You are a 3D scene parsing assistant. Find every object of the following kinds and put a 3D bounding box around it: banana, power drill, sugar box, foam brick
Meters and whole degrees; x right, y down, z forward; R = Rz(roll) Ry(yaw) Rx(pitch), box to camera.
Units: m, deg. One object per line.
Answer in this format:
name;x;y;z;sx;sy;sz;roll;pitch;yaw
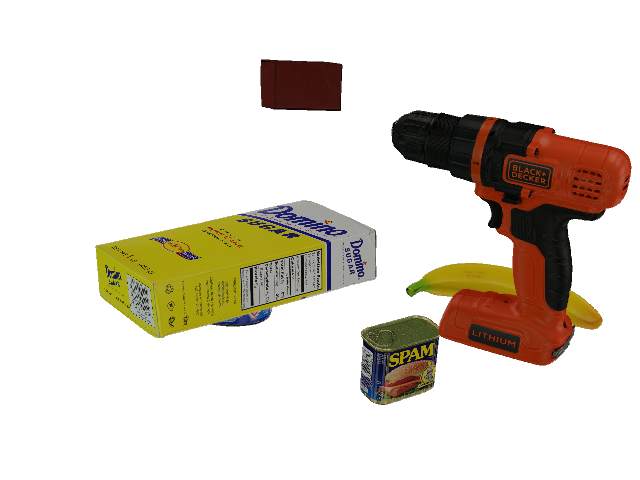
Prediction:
banana;0.191;0.056;1.105;0.198;0.037;0.069;8;40;13
power drill;0.137;-0.005;0.833;0.185;0.188;0.057;16;33;25
sugar box;-0.057;0.015;0.748;0.175;0.048;0.093;-17;26;-31
foam brick;-0.021;-0.167;1.148;0.078;0.051;0.053;-1;12;-19

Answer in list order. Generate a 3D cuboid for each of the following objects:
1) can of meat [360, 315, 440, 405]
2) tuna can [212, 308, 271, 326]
can of meat;0.099;0.151;1.342;0.101;0.084;0.058;-12;29;-29
tuna can;-0.085;0.047;0.958;0.086;0.034;0.086;6;16;-2
